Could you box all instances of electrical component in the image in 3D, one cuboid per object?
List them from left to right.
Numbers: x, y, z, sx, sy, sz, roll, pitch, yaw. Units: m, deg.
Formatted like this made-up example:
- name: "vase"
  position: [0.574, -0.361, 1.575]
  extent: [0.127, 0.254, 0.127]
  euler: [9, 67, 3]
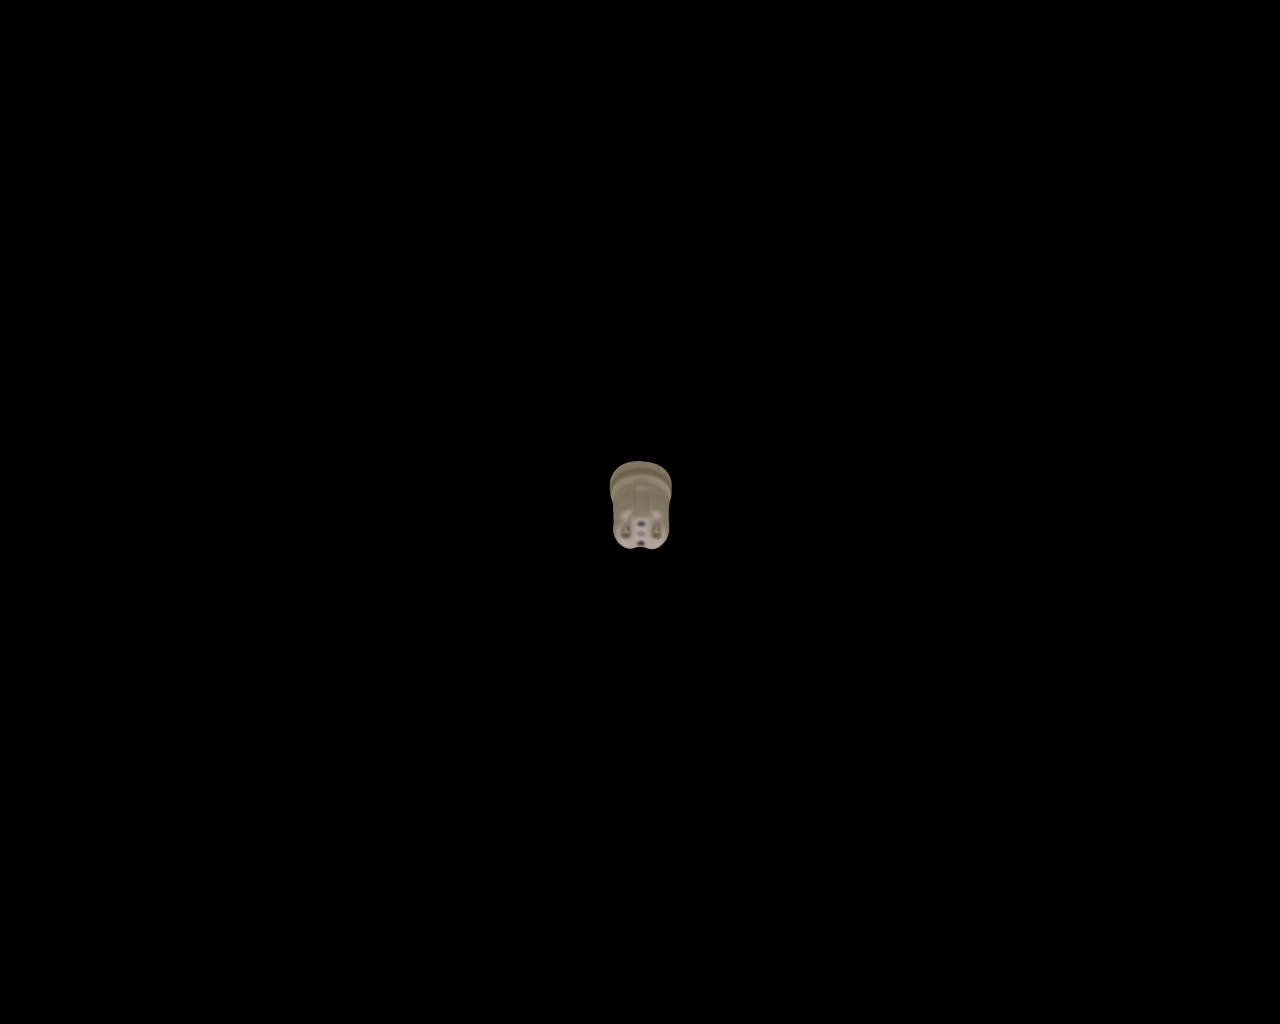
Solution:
- name: "electrical component"
  position: [0.001, -0.003, 0.650]
  extent: [0.040, 0.046, 0.040]
  euler: [0, -43, 0]
